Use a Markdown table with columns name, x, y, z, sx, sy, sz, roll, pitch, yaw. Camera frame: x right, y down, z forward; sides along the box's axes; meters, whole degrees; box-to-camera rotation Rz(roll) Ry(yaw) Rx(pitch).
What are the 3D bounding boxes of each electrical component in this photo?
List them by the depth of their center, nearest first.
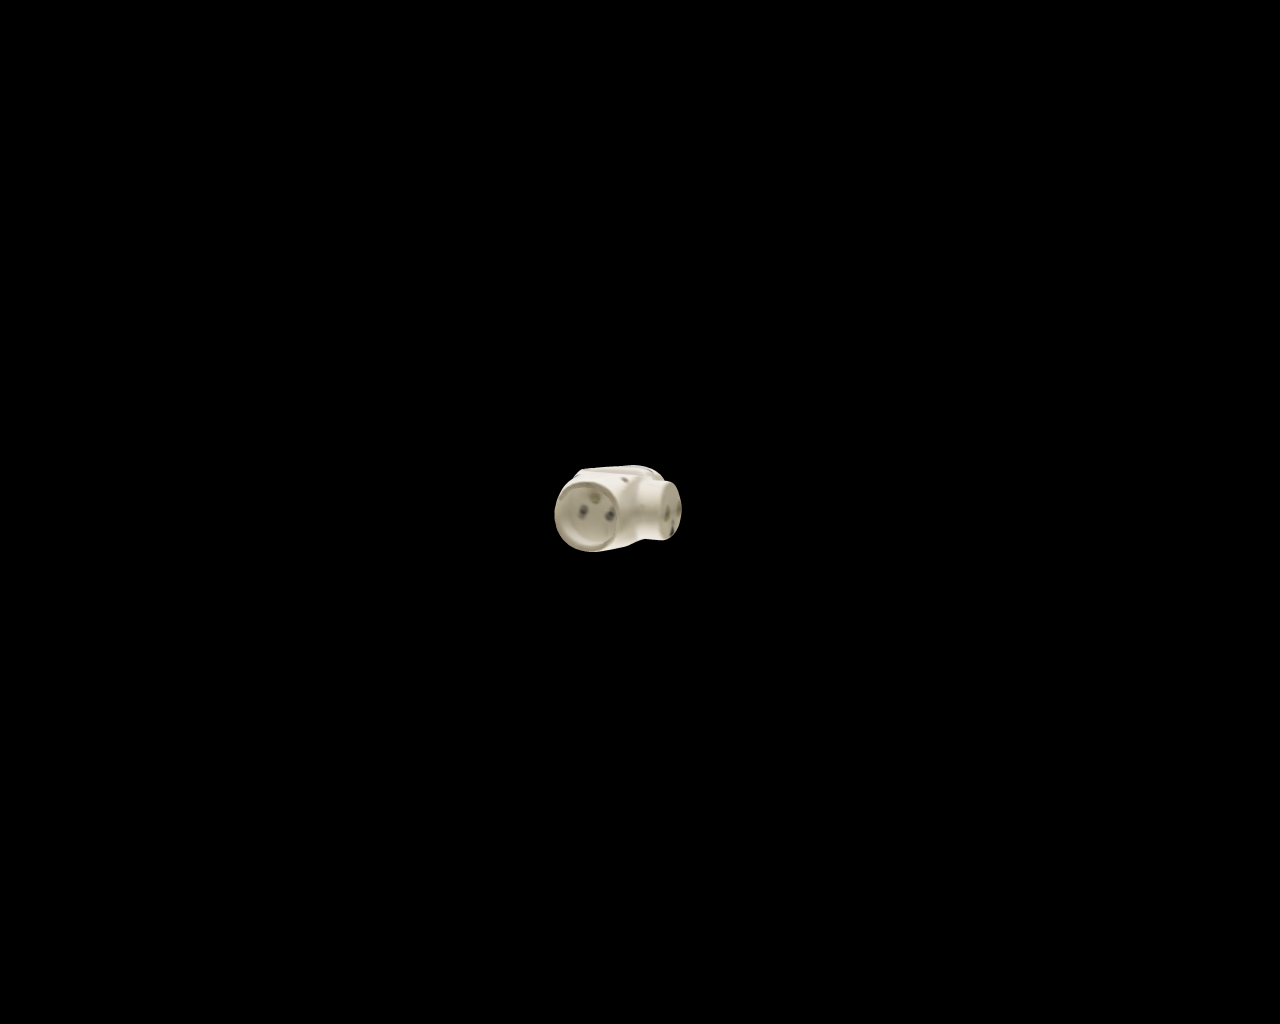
| name | x | y | z | sx | sy | sz | roll | pitch | yaw |
| --- | --- | --- | --- | --- | --- | --- | --- | --- | --- |
| electrical component | 0.001 | -0.003 | 0.650 | 0.079 | 0.043 | 0.077 | 4 | 10 | 23 |
